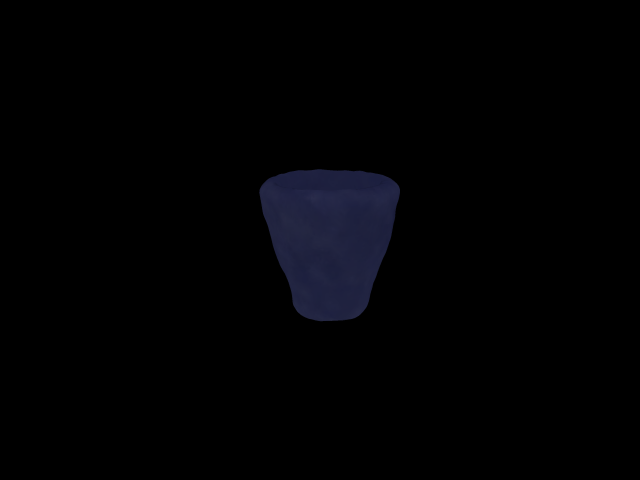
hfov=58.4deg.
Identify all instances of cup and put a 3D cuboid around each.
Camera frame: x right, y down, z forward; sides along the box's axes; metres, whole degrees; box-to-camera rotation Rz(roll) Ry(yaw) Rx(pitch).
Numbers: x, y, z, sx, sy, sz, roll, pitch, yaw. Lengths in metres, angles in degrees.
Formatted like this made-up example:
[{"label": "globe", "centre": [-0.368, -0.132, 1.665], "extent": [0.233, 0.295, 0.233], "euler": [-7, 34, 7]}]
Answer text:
[{"label": "cup", "centre": [0.004, 0.001, 0.400], "extent": [0.092, 0.095, 0.117], "euler": [-3, 16, -11]}]
